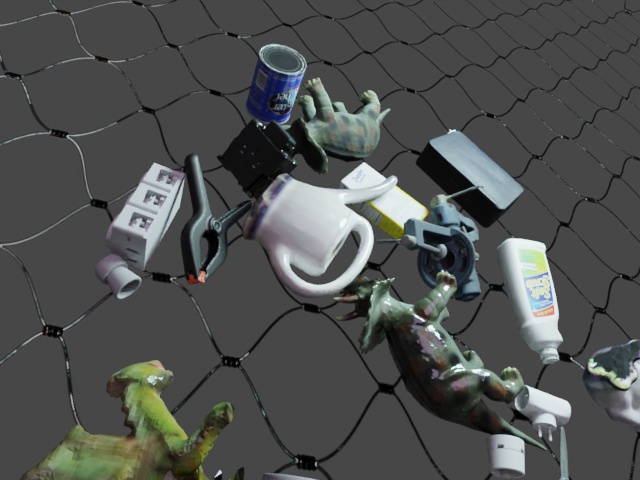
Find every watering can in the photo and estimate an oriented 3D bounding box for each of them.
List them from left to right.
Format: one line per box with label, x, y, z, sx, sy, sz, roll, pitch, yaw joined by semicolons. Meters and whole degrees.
watering can;0.003;-0.047;0.941;0.225;0.101;0.355;29;50;4

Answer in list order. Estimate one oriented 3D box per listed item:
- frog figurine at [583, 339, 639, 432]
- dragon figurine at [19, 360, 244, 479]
frog figurine;0.552;0.276;0.925;0.157;0.122;0.140;61;36;-17
dragon figurine;-0.217;0.303;0.561;0.243;0.119;0.421;1;41;4
